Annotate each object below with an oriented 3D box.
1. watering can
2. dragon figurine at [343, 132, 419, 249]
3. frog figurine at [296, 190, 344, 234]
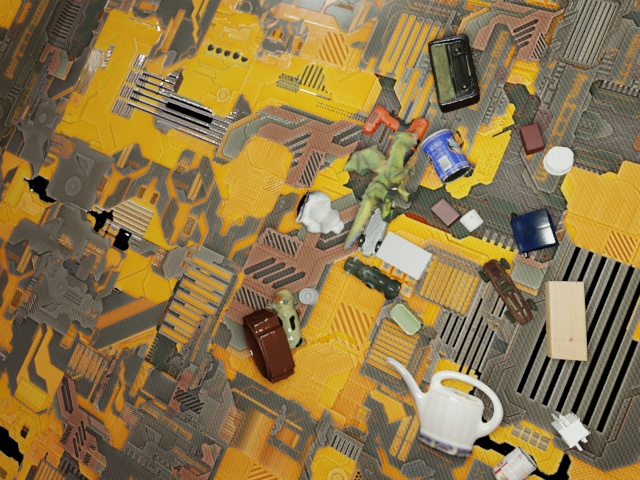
[{"bbox_3d":[0.334,0.476,1.468,0.349,0.103,0.225,14,85,19],"label":"watering can"},{"bbox_3d":[0.165,-0.183,1.616,0.409,0.120,0.247,-42,53,6],"label":"dragon figurine"},{"bbox_3d":[0.005,-0.085,1.699,0.159,0.122,0.139,22,77,-16],"label":"frog figurine"}]
